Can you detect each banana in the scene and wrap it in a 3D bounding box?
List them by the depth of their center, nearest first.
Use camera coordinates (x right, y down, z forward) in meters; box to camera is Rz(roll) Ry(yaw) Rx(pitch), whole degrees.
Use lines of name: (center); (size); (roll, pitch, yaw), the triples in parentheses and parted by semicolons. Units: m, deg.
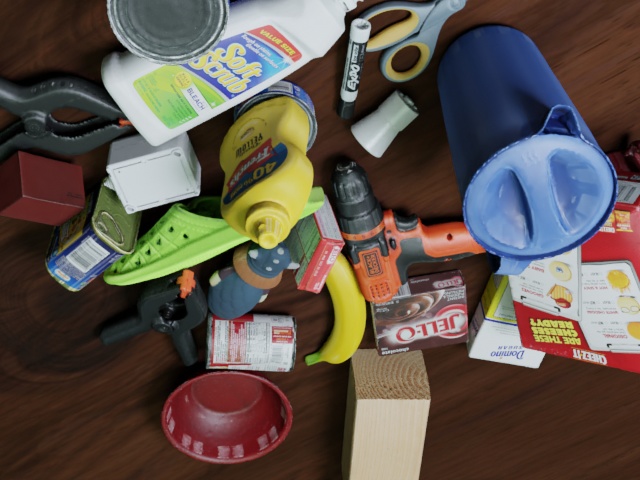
banana: (0.020, 0.081, 1.254); (0.069, 0.037, 0.198); (-1, 127, -5)

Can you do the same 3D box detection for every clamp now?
clamp: (-0.292, -0.117, 1.080); (0.209, 0.036, 0.165); (3, 137, -11)
clamp: (-0.170, 0.094, 1.231); (0.120, 0.039, 0.172); (18, 143, -27)

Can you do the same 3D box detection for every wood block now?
wood block: (0.080, 0.242, 1.347); (0.090, 0.090, 0.206); (0, 127, -4)

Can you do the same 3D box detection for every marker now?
marker: (0.033, -0.167, 1.065); (0.020, 0.020, 0.121); (3, 139, -7)

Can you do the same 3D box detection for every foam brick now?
foam brick: (-0.288, -0.051, 1.096); (0.051, 0.053, 0.078); (-27, 153, 37)

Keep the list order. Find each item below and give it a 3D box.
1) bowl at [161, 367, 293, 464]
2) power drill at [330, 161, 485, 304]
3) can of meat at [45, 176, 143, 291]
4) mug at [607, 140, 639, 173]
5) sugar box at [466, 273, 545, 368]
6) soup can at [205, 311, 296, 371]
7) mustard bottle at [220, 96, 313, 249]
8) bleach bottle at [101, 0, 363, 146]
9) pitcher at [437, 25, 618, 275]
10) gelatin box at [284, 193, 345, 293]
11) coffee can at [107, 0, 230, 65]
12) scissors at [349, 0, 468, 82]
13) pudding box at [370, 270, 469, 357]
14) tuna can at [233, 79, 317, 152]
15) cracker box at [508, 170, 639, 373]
bowl: (-0.115, 0.204, 1.324); (0.162, 0.055, 0.162); (-2, 127, -3)
power drill: (0.113, -0.025, 1.168); (0.187, 0.057, 0.184); (-13, 127, 5)
can of meat: (-0.241, -0.005, 1.129); (0.084, 0.102, 0.057); (-36, 120, 23)
mug: (0.332, -0.053, 1.149); (0.093, 0.081, 0.117); (0, 127, -4)
sugar box: (0.242, 0.069, 1.258); (0.093, 0.048, 0.176); (11, 128, -10)
soup can: (-0.082, 0.120, 1.255); (0.102, 0.068, 0.068); (3, 126, -7)
mustard bottle: (-0.051, -0.055, 1.004); (0.096, 0.191, 0.058); (-33, 123, 19)
bleach bottle: (-0.079, -0.189, 1.029); (0.251, 0.068, 0.102); (-27, 126, 12)
pitcher: (0.178, -0.094, 1.006); (0.149, 0.243, 0.145); (-33, 123, 19)
gelatin box: (-0.008, 0.002, 1.158); (0.030, 0.089, 0.073); (9, 126, -24)
coffee can: (-0.131, -0.232, 0.942); (0.102, 0.140, 0.103); (-2, 127, -3)
scissors: (0.130, -0.216, 1.052); (0.202, 0.016, 0.096); (-16, 128, 8)
pudding box: (0.118, 0.087, 1.264); (0.113, 0.039, 0.090); (-9, 127, 1)
tuna can: (-0.047, -0.122, 1.098); (0.086, 0.034, 0.086); (-2, 127, -3)
cracker box: (0.279, 0.027, 1.111); (0.164, 0.072, 0.213); (10, 130, 39)
